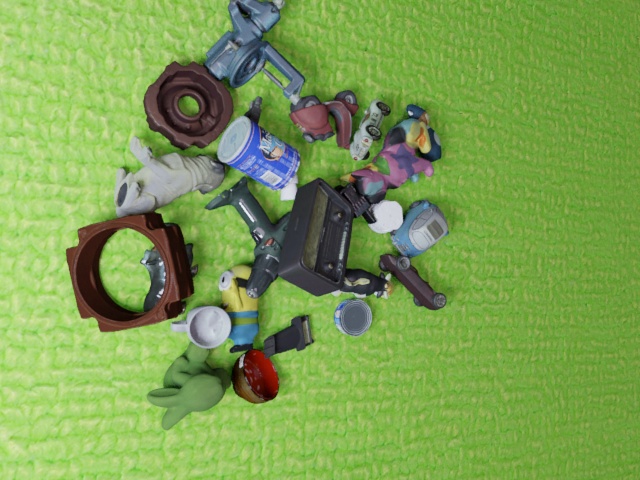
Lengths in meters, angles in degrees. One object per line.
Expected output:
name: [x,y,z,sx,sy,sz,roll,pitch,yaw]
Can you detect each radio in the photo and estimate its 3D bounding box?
radio: [-0.002,-0.003,1.130,0.131,0.073,0.229,36,51,-32]

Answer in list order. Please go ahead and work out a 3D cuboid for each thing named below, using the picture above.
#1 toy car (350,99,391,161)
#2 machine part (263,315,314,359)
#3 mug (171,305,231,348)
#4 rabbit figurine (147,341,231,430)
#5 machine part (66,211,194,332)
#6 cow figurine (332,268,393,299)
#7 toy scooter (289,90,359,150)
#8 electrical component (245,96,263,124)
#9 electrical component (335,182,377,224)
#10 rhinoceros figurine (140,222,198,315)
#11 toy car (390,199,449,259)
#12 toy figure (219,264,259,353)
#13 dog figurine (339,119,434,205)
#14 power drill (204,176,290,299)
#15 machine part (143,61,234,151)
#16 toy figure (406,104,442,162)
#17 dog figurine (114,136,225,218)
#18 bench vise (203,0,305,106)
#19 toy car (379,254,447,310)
toy car: [0.113,-0.253,1.227,0.056,0.073,0.202,28,43,-4]
machine part: [-0.067,0.214,1.172,0.139,0.039,0.084,-18,104,-47]
mug: [-0.241,0.170,1.067,0.109,0.107,0.080,-7,90,-21]
rabbit figurine: [-0.247,0.277,1.024,0.159,0.170,0.121,-29,100,-24]
machine part: [-0.346,0.058,0.981,0.202,0.087,0.200,-11,93,9]
cow figurine: [0.112,0.099,1.244,0.167,0.098,0.068,8,79,-25]
toy scooter: [0.019,-0.265,1.228,0.184,0.075,0.135,-17,97,-30]
electrical component: [-0.147,-0.257,1.151,0.021,0.063,0.094,18,82,-24]
electrical component: [0.077,-0.074,1.247,0.048,0.075,0.119,-43,108,-22]
rhinoceros figurine: [-0.300,0.061,1.065,0.112,0.073,0.190,10,88,-12]
toy car: [0.255,-0.029,1.314,0.162,0.103,0.109,-42,104,-23]
toy figure: [-0.164,0.141,1.120,0.089,0.082,0.180,-1,81,-45]
dog figurine: [0.152,-0.186,1.270,0.219,0.108,0.191,-11,94,-23]
power drill: [-0.138,-0.019,1.106,0.207,0.086,0.232,45,46,-5]
machine part: [-0.269,-0.271,1.098,0.179,0.056,0.179,2,85,-27]
toy figure: [0.261,-0.271,1.350,0.058,0.064,0.154,-24,103,-8]
dog figurine: [-0.292,-0.101,1.066,0.190,0.121,0.172,18,113,-41]
bench vise: [-0.115,-0.388,1.129,0.240,0.129,0.223,44,78,1]
toy car: [0.225,0.097,1.303,0.202,0.089,0.053,45,72,-16]
